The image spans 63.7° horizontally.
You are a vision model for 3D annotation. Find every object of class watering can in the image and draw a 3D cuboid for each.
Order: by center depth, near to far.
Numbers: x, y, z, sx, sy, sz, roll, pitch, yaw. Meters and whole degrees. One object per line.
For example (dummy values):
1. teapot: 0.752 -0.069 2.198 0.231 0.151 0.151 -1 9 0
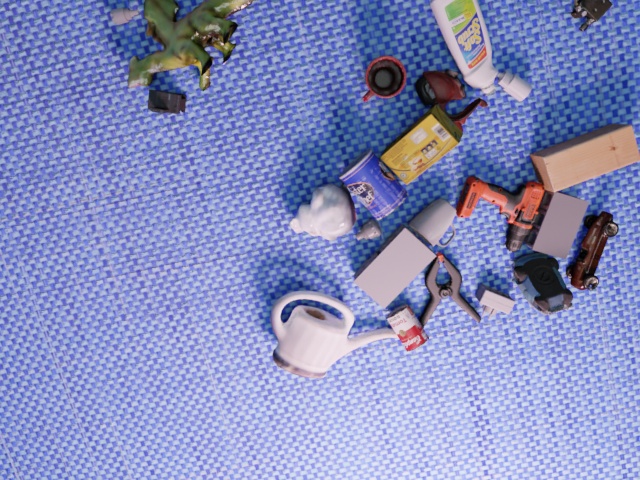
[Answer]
1. watering can: 0.023 0.259 1.325 0.346 0.105 0.222 23 103 -13

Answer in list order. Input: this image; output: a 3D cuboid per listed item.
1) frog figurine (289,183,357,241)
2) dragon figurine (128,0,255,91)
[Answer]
1. frog figurine: 0.004 -0.063 1.249 0.160 0.125 0.134 -15 122 -7
2. dragon figurine: -0.302 -0.503 1.175 0.243 0.123 0.407 37 100 2
